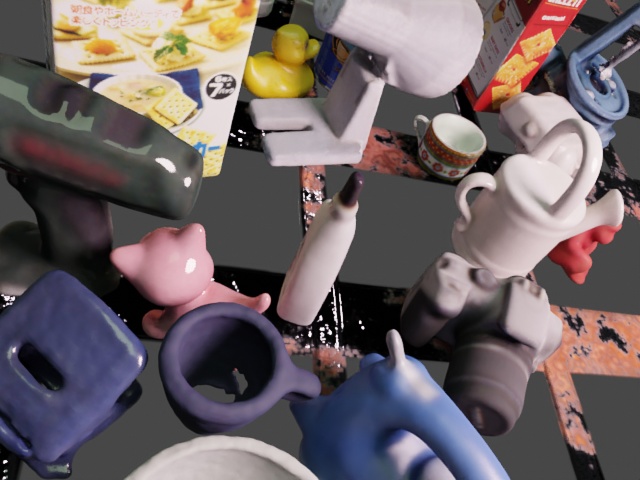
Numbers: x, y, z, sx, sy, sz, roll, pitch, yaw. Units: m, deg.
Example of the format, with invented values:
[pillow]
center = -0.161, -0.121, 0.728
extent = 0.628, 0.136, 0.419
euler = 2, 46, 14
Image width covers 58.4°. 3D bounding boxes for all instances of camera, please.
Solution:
[camera]
center = 0.148, 0.095, 0.527
extent = 0.143, 0.100, 0.137
euler = 29, 49, 1

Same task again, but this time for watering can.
[watering can]
center = 0.235, -0.045, 0.610
extent = 0.173, 0.194, 0.100
euler = -6, 56, -26

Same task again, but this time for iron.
[iron]
center = 0.094, 0.187, 0.406
extent = 0.119, 0.141, 0.258
euler = -24, 65, -34

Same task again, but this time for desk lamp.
[desk lamp]
center = 0.048, -0.188, 0.633
extent = 0.204, 0.213, 0.117
euler = -8, 57, -27

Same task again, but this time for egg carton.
[egg carton]
center = 0.320, -0.145, 0.806
extent = 0.107, 0.069, 0.150
euler = -8, 57, -27

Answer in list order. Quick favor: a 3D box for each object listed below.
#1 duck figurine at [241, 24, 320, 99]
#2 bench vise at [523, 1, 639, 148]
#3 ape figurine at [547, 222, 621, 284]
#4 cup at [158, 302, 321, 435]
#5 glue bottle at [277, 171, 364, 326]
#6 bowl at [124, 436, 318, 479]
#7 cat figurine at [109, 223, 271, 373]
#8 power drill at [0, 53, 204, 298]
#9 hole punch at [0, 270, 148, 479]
[duck figurine]
center = -0.047, -0.226, 0.710
extent = 0.105, 0.086, 0.077
euler = -11, 59, -29
[bench vise]
center = 0.376, -0.257, 0.816
extent = 0.207, 0.219, 0.122
euler = 35, 49, 7
[ape figurine]
center = 0.318, -0.005, 0.680
extent = 0.078, 0.092, 0.076
euler = -21, 64, -33
[cup]
center = -0.065, 0.111, 0.433
extent = 0.118, 0.095, 0.091
euler = 17, 49, -9
[glue bottle]
center = 0.005, 0.002, 0.494
extent = 0.037, 0.173, 0.078
euler = 18, 49, -7
[bowl]
center = -0.066, 0.217, 0.362
extent = 0.168, 0.074, 0.167
euler = 11, 50, -14
[cat figurine]
center = -0.099, 0.037, 0.461
extent = 0.128, 0.117, 0.067
euler = 24, 49, -2
[power drill]
center = -0.207, -0.039, 0.417
extent = 0.230, 0.208, 0.075
euler = 12, 50, -12
[hole punch]
center = -0.186, 0.093, 0.400
extent = 0.108, 0.091, 0.101
euler = 40, 50, 11
